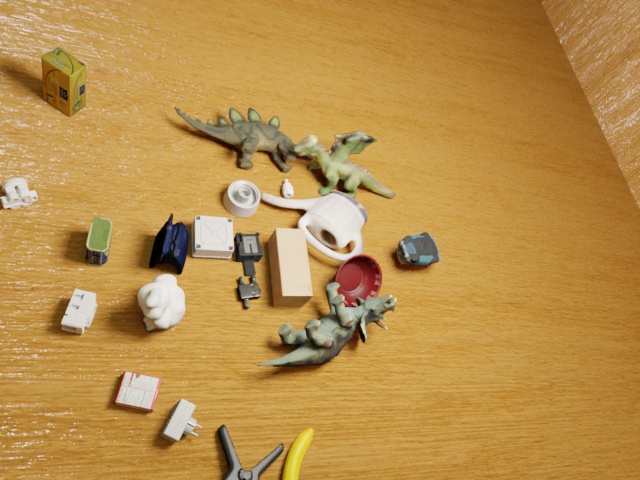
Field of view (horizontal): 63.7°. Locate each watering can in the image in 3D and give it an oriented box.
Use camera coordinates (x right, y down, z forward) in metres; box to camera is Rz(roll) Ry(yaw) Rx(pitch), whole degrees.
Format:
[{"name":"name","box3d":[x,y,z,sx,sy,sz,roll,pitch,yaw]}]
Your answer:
[{"name":"watering can","box3d":[0.005,-0.080,1.597,0.349,0.102,0.228,40,52,8]}]

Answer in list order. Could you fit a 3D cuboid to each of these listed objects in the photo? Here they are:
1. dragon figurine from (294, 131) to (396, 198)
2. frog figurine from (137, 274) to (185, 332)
[{"name":"dragon figurine","box3d":[0.103,-0.248,1.665,0.410,0.237,0.125,8,54,-18]},{"name":"frog figurine","box3d":[-0.380,0.143,1.248,0.122,0.156,0.140,16,56,-18]}]
